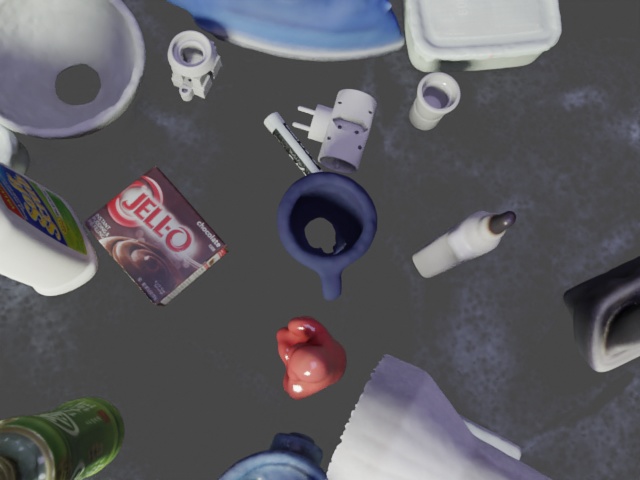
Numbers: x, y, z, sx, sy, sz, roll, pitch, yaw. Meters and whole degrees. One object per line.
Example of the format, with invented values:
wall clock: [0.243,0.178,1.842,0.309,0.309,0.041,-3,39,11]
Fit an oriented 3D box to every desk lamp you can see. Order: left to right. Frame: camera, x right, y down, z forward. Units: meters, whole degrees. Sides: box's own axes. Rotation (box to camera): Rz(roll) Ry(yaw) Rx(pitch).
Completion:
desk lamp: [0.100,0.184,0.473,0.203,0.213,0.118,26,79,0]

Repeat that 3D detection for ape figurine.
ape figurine: [-0.010,0.113,0.538,0.076,0.092,0.078,24,79,0]

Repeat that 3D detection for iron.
iron: [-0.025,-0.267,0.576,0.258,0.141,0.119,15,79,-2]

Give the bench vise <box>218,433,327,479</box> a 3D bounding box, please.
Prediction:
bench vise: [-0.039,0.269,0.444,0.121,0.219,0.207,6,80,-3]

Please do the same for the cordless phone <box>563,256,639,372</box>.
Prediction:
cordless phone: [0.328,0.061,0.528,0.147,0.185,0.094,-28,83,-9]

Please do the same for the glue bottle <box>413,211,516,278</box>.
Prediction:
glue bottle: [0.140,-0.002,0.529,0.078,0.173,0.037,-31,84,-9]

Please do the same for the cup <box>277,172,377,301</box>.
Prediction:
cup: [0.005,0.002,0.556,0.091,0.095,0.118,-4,81,-5]

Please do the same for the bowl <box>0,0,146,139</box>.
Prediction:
bowl: [-0.253,-0.171,0.574,0.167,0.074,0.167,1,80,-5]
